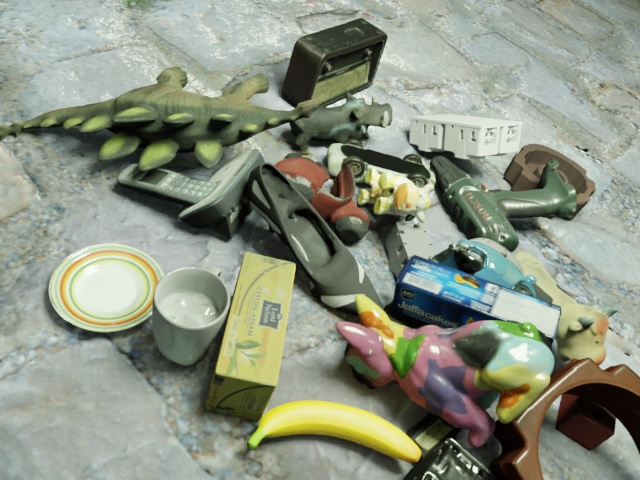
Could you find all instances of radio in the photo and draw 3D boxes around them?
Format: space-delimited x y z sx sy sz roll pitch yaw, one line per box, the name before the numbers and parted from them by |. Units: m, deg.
radio | 0.033 -0.347 1.063 0.073 0.131 0.229 39 47 17

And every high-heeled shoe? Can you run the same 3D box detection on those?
high-heeled shoe | -0.001 -0.002 0.724 0.249 0.145 0.086 36 60 19

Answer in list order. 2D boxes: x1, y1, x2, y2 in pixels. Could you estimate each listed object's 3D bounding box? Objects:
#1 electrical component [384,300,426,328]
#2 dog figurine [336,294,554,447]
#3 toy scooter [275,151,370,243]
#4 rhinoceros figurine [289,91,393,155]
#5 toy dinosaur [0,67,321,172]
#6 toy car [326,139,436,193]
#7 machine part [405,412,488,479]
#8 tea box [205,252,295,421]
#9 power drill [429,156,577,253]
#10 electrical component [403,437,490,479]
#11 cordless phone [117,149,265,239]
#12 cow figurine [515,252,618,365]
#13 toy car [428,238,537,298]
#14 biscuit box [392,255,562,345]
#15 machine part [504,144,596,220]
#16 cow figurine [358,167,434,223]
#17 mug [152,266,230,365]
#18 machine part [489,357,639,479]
electrical component | 0.126 0.111 0.746 0.078 0.045 0.102 43 49 16
dog figurine | 0.132 0.128 0.635 0.219 0.191 0.108 33 34 5
toy scooter | 0.004 -0.083 0.843 0.184 0.075 0.135 29 48 -17
rhinoceros figurine | 0.035 -0.213 0.958 0.190 0.112 0.073 -7 50 -16
toy dinosaur | -0.232 -0.179 0.788 0.472 0.104 0.199 -1 31 9
toy car | 0.109 -0.125 0.946 0.202 0.056 0.073 13 40 -12
machine part | 0.163 0.265 0.627 0.139 0.039 0.084 42 40 24
tea box | -0.080 0.110 0.632 0.068 0.098 0.170 13 48 -8
power drill | 0.325 -0.084 0.948 0.207 0.085 0.232 -8 53 -11
electrical component | 0.099 0.278 0.538 0.058 0.114 0.134 38 46 17
cordless phone | -0.186 -0.089 0.788 0.184 0.088 0.146 18 45 11
cow figurine | 0.338 0.100 0.782 0.085 0.127 0.195 -13 53 -26
toy car | 0.233 0.053 0.764 0.161 0.109 0.103 42 48 -6
biscuit box | 0.197 0.089 0.696 0.203 0.062 0.059 20 45 19
machine part | 0.458 -0.118 1.074 0.179 0.056 0.179 11 46 -11
cow figurine | 0.131 -0.065 0.845 0.098 0.068 0.167 14 10 -20
mug | -0.149 0.086 0.619 0.081 0.107 0.109 21 42 -4
machine part | 0.318 0.258 0.621 0.201 0.087 0.201 -32 73 -17
